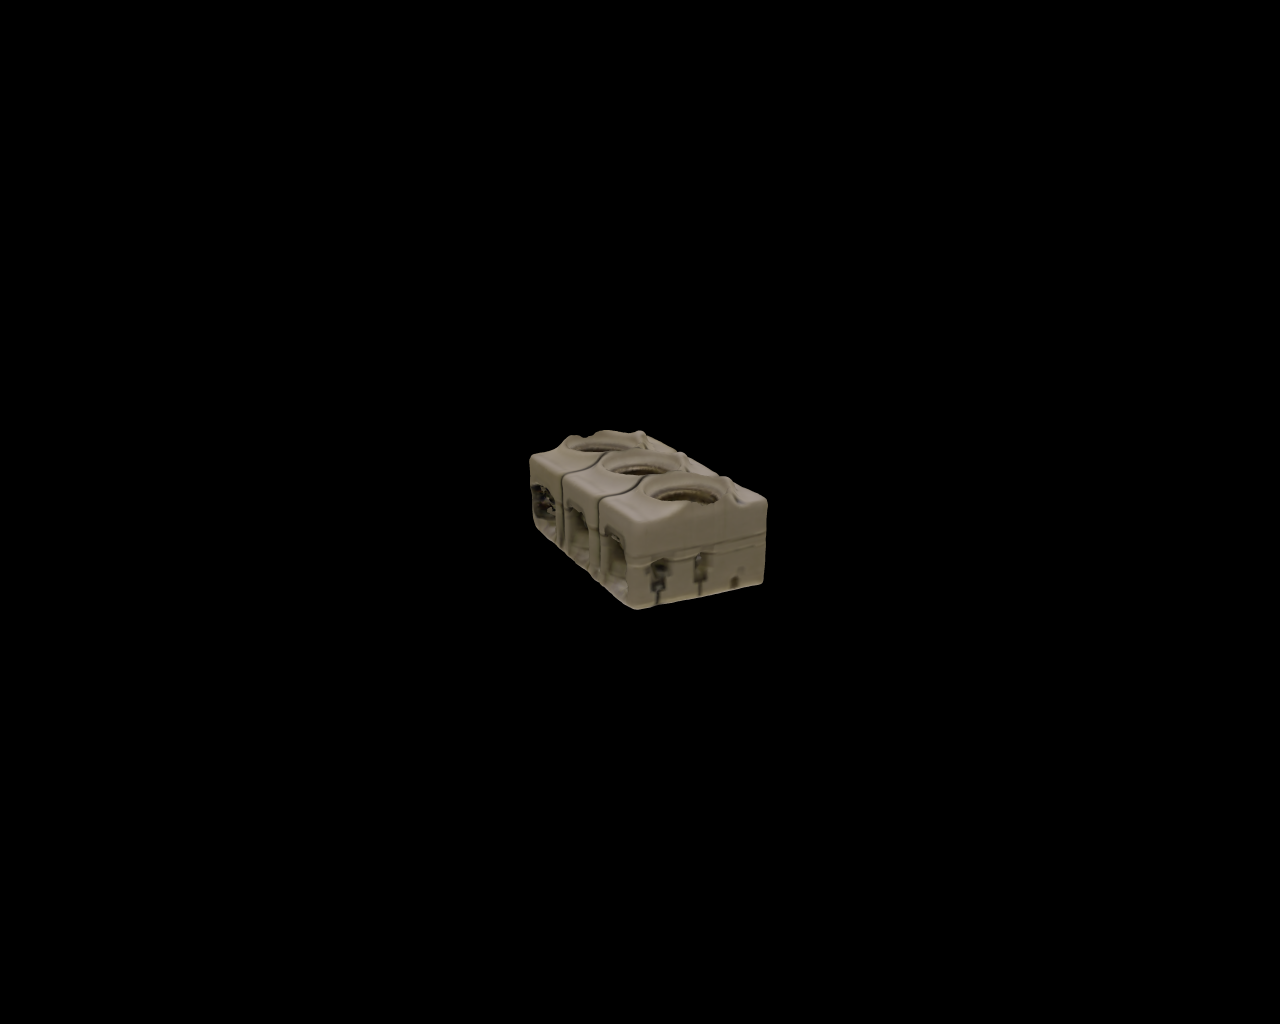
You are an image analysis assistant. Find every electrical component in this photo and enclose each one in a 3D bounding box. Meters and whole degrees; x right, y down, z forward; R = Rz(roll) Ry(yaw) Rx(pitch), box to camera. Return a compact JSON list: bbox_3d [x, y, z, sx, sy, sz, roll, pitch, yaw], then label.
[{"bbox_3d":[0.001,-0.003,0.650,0.090,0.061,0.150,-10,23,-26],"label":"electrical component"}]
